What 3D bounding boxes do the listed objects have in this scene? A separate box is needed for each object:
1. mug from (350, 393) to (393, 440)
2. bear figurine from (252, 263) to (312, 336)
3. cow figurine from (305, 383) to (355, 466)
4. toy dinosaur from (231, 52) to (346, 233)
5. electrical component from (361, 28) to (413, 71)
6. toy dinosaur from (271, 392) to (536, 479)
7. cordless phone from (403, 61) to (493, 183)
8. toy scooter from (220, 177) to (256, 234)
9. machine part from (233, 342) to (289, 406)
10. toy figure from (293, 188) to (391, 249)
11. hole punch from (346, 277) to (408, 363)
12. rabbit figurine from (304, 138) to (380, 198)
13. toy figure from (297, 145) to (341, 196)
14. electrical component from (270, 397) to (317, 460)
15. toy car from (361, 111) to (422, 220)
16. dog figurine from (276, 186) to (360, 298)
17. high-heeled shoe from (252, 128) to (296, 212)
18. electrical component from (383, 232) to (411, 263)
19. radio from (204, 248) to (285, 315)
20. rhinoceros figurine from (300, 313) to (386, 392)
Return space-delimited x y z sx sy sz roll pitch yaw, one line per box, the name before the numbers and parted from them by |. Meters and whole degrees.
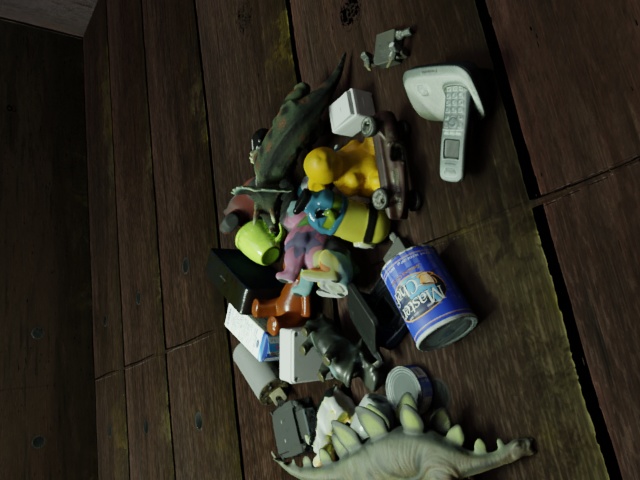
mug | 0.097 0.334 0.984 0.109 0.081 0.107 -75 -1 -79
bear figurine | -0.059 0.094 1.165 0.120 0.132 0.195 38 123 48
cow figurine | 0.015 0.379 1.089 0.098 0.068 0.167 48 122 50
toy dinosaur | -0.064 -0.205 1.121 0.404 0.131 0.192 -60 13 24
electrical component | 0.124 -0.355 1.011 0.102 0.045 0.078 16 102 53
toy dinosaur | 0.109 0.362 0.869 0.472 0.105 0.198 -26 70 27
cordless phone | 0.199 -0.189 0.871 0.147 0.089 0.184 17 105 53
toy scooter | -0.191 -0.082 1.363 0.184 0.075 0.135 -51 5 -17
machine part | -0.147 0.316 1.301 0.243 0.079 0.079 40 119 49
toy figure | 0.044 -0.043 0.990 0.089 0.180 0.082 -51 19 46
hole punch | 0.110 0.133 0.980 0.142 0.092 0.115 54 157 38
rabbit figurine | 0.037 -0.140 1.010 0.162 0.173 0.121 -5 88 49
toy figure | 0.007 -0.139 1.150 0.064 0.058 0.154 42 128 1
electrical component | -0.049 0.413 1.185 0.134 0.058 0.115 -44 56 44
toy car | 0.130 -0.135 0.951 0.053 0.089 0.202 -27 65 53
dog figurine | -0.002 -0.003 1.071 0.192 0.108 0.219 -3 63 29
high-heeled shoe | -0.110 -0.153 1.315 0.145 0.086 0.248 -76 -30 -83
electrical component | 0.142 0.030 0.977 0.063 0.021 0.094 -60 39 34
radio | -0.179 0.097 1.321 0.230 0.131 0.073 38 118 48
rhinoceros figurine | 0.043 0.220 1.031 0.191 0.112 0.073 39 134 37
